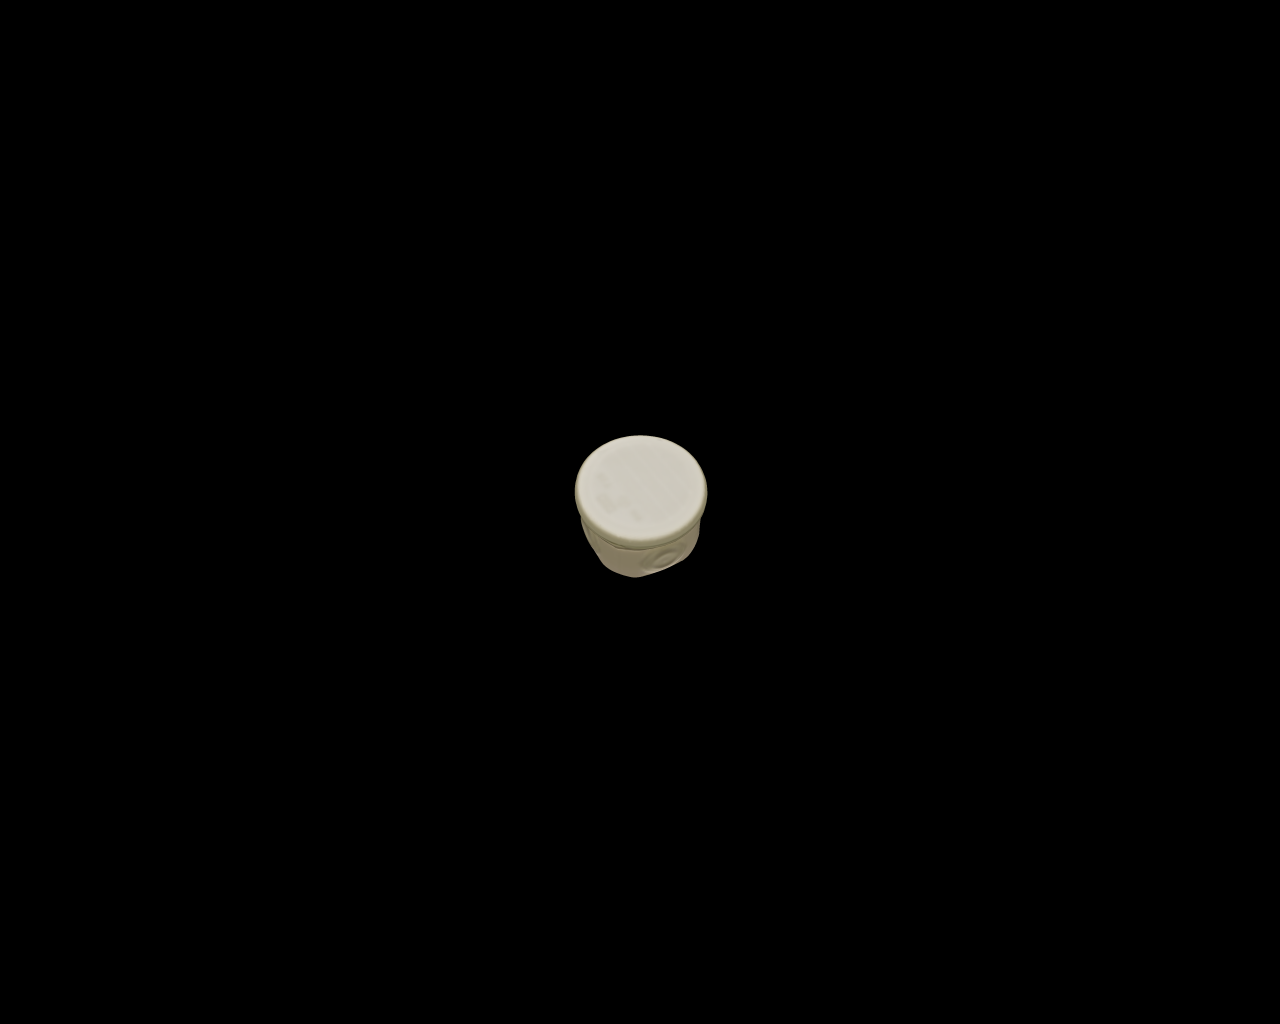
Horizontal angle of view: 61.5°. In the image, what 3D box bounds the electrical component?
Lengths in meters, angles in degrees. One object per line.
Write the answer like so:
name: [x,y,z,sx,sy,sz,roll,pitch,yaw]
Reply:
electrical component: [0.001,-0.003,0.650,0.080,0.080,0.050,0,-33,0]
